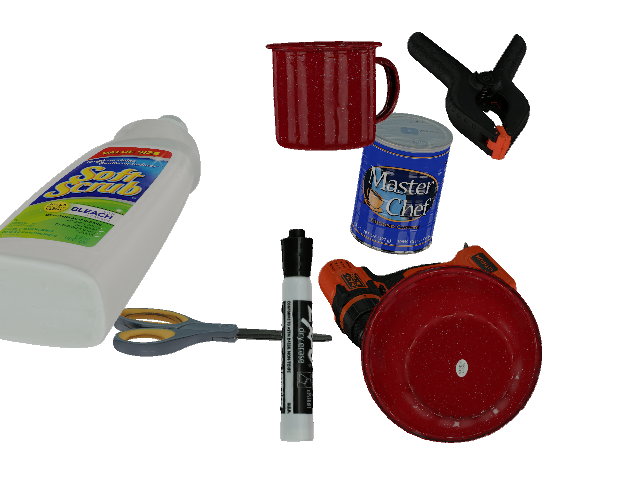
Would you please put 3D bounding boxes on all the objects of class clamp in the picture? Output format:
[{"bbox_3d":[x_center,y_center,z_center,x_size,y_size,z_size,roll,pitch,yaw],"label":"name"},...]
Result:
[{"bbox_3d":[0.144,-0.147,1.020,0.120,0.039,0.171,2,44,1],"label":"clamp"}]

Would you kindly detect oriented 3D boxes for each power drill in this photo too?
[{"bbox_3d":[0.106,0.063,1.118,0.187,0.057,0.184,-7,28,-15],"label":"power drill"}]

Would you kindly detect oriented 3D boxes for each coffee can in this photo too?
[{"bbox_3d":[0.095,-0.069,1.277,0.102,0.140,0.103,6,28,-4],"label":"coffee can"}]

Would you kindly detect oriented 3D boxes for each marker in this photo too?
[{"bbox_3d":[-0.013,0.053,0.611,0.020,0.121,0.020,0,-9,0],"label":"marker"}]

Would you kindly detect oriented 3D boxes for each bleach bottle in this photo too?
[{"bbox_3d":[-0.152,-0.025,0.753,0.102,0.068,0.250,7,32,9],"label":"bleach bottle"}]

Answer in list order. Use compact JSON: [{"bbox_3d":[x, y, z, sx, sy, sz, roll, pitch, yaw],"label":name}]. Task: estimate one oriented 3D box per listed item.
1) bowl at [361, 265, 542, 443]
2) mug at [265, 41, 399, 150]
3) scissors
[{"bbox_3d":[0.117,0.104,0.924,0.162,0.162,0.055,0,6,0],"label":"bowl"},{"bbox_3d":[0.014,-0.119,0.864,0.117,0.081,0.093,-9,15,-32],"label":"mug"},{"bbox_3d":[-0.098,0.089,0.962,0.202,0.016,0.096,8,19,12],"label":"scissors"}]
